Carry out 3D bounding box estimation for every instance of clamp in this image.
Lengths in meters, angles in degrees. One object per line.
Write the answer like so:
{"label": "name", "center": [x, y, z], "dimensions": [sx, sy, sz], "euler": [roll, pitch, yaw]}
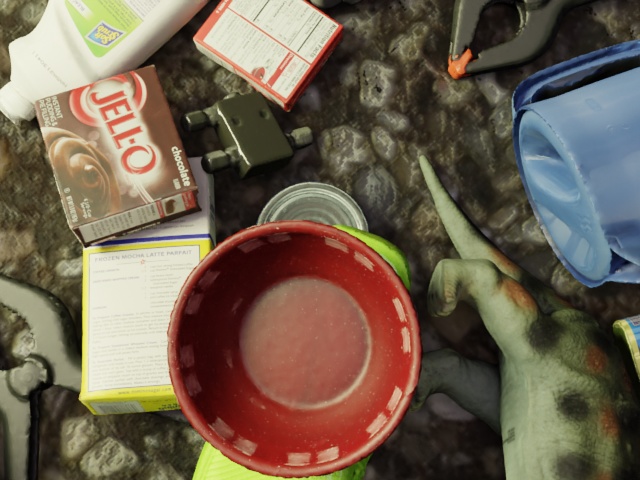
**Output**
{"label": "clamp", "center": [0.152, -0.195, 0.795], "dimensions": [0.171, 0.039, 0.120], "euler": [-38, 82, -3]}
{"label": "clamp", "center": [-0.195, 0.098, 0.771], "dimensions": [0.164, 0.036, 0.210], "euler": [-30, 83, -4]}

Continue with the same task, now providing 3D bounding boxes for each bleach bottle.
{"label": "bleach bottle", "center": [-0.147, -0.186, 0.791], "dimensions": [0.251, 0.068, 0.102], "euler": [-44, 85, -1]}

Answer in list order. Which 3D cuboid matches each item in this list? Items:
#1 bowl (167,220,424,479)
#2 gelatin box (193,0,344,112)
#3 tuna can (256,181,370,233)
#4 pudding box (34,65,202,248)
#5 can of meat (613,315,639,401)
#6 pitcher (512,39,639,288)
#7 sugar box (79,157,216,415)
{"label": "bowl", "center": [-0.014, 0.068, 0.688], "dimensions": [0.162, 0.055, 0.162], "euler": [0, 89, 8]}
{"label": "gelatin box", "center": [-0.038, -0.151, 0.799], "dimensions": [0.089, 0.030, 0.073], "euler": [35, 85, 3]}
{"label": "tuna can", "center": [-0.005, 0.001, 0.779], "dimensions": [0.086, 0.034, 0.086], "euler": [0, 83, 2]}
{"label": "pudding box", "center": [-0.141, -0.060, 0.746], "dimensions": [0.090, 0.039, 0.113], "euler": [-19, 66, -7]}
{"label": "can of meat", "center": [0.261, 0.093, 0.750], "dimensions": [0.084, 0.057, 0.102], "euler": [-16, 83, 2]}
{"label": "pitcher", "center": [0.262, -0.080, 0.743], "dimensions": [0.242, 0.145, 0.149], "euler": [-23, 96, -5]}
{"label": "sugar box", "center": [-0.119, 0.031, 0.754], "dimensions": [0.093, 0.048, 0.176], "euler": [-4, 66, 1]}
